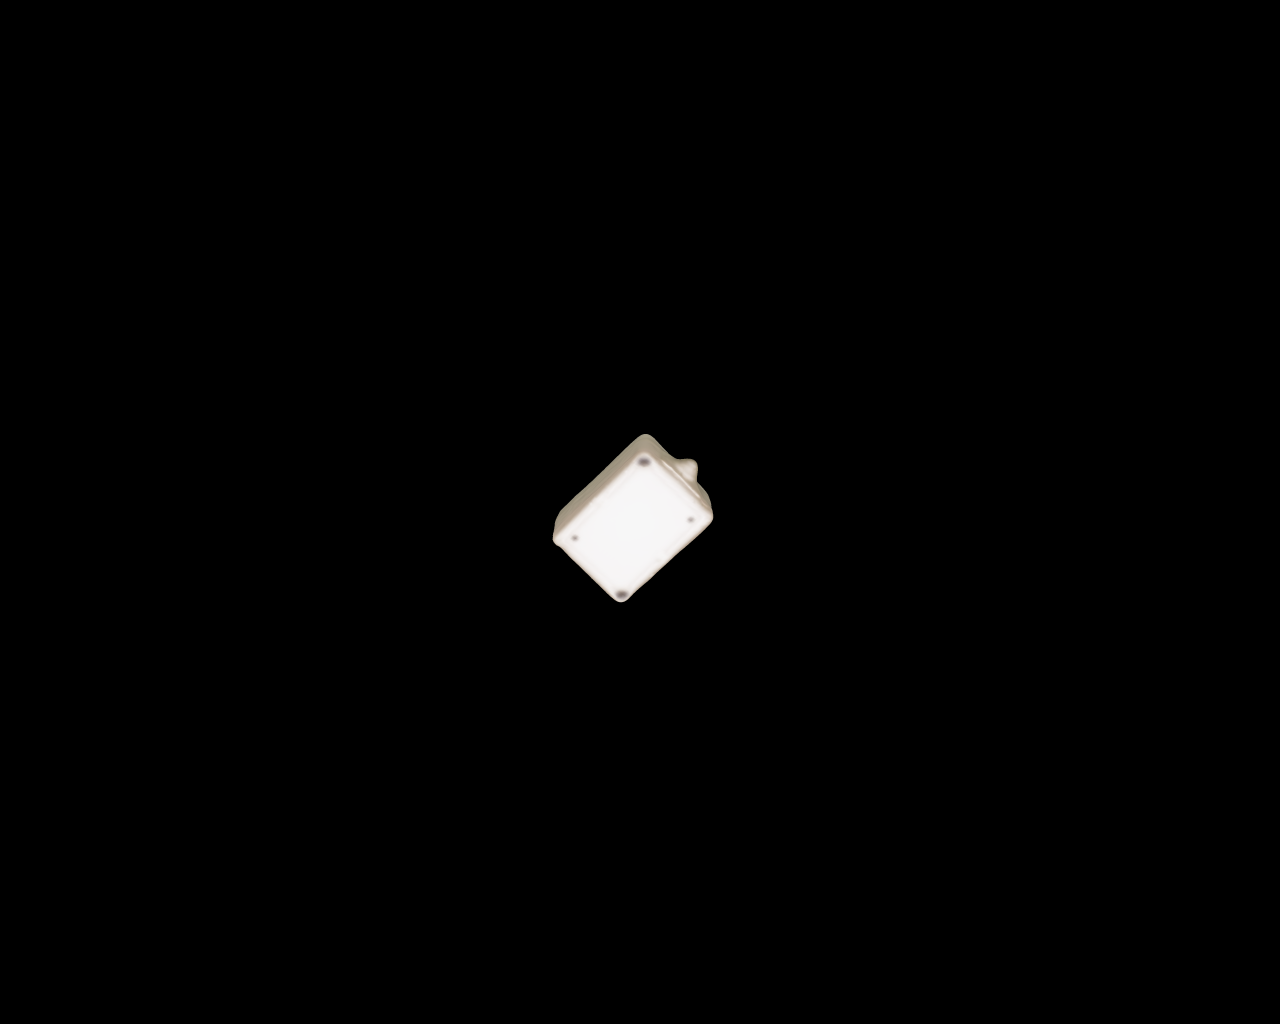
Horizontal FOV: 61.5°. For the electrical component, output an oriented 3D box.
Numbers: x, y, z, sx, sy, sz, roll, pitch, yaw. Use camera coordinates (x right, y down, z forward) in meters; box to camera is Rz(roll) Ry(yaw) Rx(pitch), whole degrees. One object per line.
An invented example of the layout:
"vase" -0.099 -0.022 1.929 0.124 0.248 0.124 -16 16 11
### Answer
"electrical component" 0.001 -0.003 0.650 0.096 0.061 0.061 -43 12 11
